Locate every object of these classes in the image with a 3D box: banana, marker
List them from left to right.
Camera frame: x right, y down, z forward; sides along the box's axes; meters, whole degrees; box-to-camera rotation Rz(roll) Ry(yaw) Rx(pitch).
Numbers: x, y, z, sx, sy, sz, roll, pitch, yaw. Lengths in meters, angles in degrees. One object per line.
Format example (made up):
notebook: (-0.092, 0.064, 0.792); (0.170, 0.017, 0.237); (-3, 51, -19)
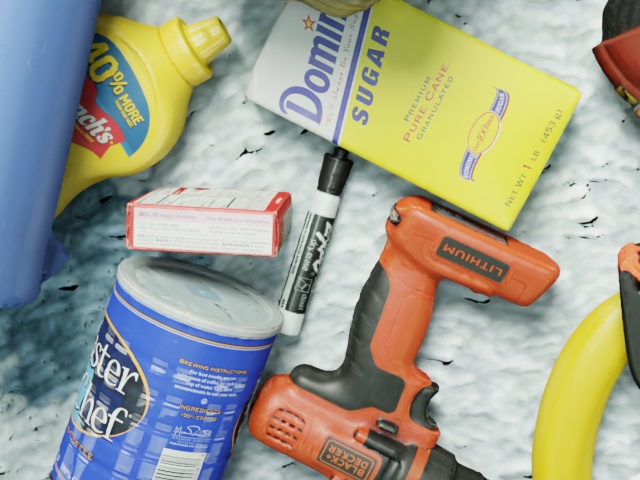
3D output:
marker: (-0.004, 0.001, 0.662); (0.020, 0.020, 0.121); (18, 101, 1)
banana: (0.169, 0.106, 0.656); (0.069, 0.037, 0.198); (22, 101, 1)

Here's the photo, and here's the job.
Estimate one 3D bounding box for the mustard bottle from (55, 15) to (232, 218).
mustard bottle: (-0.138, -0.079, 0.639); (0.192, 0.058, 0.096); (-28, 91, 9)

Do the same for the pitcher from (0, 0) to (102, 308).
pitcher: (-0.189, -0.096, 0.541); (0.145, 0.149, 0.243); (17, 97, 6)

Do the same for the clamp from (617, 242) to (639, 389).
clamp: (0.238, 0.090, 0.607); (0.210, 0.036, 0.165); (40, 108, -1)

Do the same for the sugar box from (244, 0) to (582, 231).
sugar box: (0.052, -0.086, 0.627); (0.176, 0.048, 0.093); (26, 100, -1)

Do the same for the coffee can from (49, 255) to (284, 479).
coffee can: (-0.093, 0.093, 0.644); (0.103, 0.102, 0.140); (21, 102, 1)

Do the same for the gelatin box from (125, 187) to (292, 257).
gelatin box: (-0.065, -0.011, 0.637); (0.089, 0.073, 0.030); (2, 101, 4)

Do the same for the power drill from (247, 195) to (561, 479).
power drill: (0.070, 0.081, 0.650); (0.184, 0.057, 0.188); (26, 101, -1)
